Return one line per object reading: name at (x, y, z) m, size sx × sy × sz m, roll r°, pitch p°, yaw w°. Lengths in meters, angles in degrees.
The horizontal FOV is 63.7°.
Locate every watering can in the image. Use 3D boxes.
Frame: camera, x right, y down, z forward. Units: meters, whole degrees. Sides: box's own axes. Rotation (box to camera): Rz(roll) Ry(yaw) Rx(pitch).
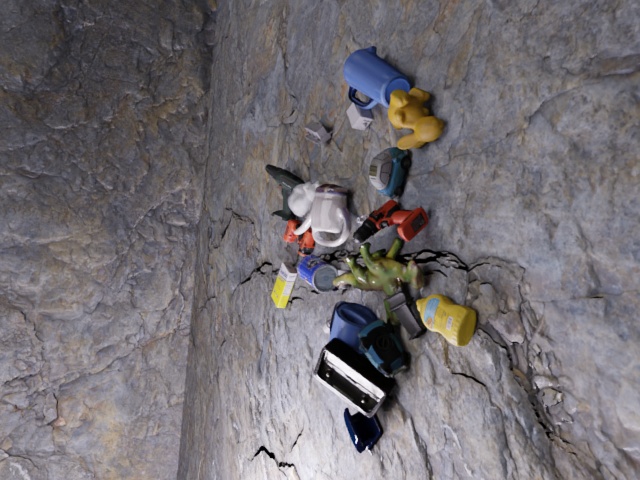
watering can at (0.006, -0.095, 1.878) m, size 0.348 × 0.104 × 0.224 m, roll 11°, pitch 93°, yaw 55°

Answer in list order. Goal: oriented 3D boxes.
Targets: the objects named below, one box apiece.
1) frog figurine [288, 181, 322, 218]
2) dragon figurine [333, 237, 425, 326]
frog figurine at (-0.044, -0.157, 1.993) m, size 0.158 × 0.124 × 0.136 m, roll -17°, pitch 103°, yaw 51°
dragon figurine at (0.176, 0.143, 1.541) m, size 0.402 × 0.122 × 0.247 m, roll -48°, pitch 53°, yaw 49°
